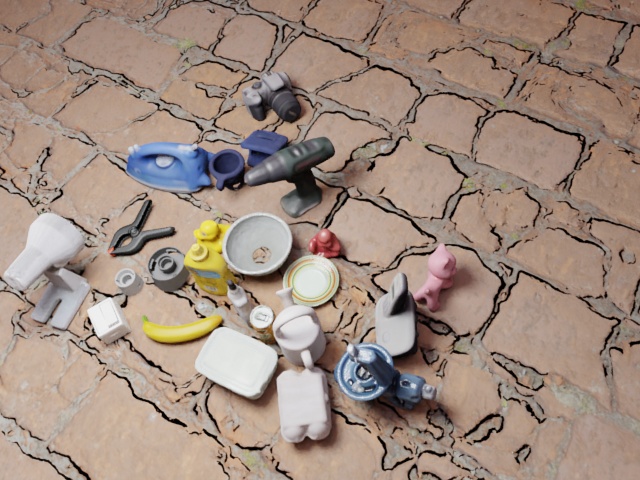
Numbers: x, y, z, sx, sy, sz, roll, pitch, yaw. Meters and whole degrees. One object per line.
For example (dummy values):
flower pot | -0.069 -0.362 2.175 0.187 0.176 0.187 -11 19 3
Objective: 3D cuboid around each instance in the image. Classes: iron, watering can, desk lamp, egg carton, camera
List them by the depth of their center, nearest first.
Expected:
egg carton | -0.032 0.340 1.186 0.107 0.069 0.150 -10 61 1
watering can | -0.051 0.183 1.202 0.101 0.194 0.172 -39 64 -14
desk lamp | -0.617 0.071 1.315 0.117 0.214 0.203 14 64 14
iron | -0.407 -0.208 1.486 0.258 0.141 0.118 3 62 8
camera | -0.125 -0.388 1.576 0.143 0.101 0.136 -31 63 -11

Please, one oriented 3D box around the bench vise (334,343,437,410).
bench vise | 0.125 0.254 1.129 0.207 0.220 0.121 -2 61 6

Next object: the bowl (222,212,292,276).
bowl | -0.144 0.021 1.369 0.167 0.075 0.167 -3 61 5

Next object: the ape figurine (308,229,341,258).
ape figurine | 0.012 0.005 1.351 0.077 0.092 0.076 23 66 18

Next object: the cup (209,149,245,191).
cup | -0.233 -0.161 1.467 0.091 0.095 0.118 7 63 10

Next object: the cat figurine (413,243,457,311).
cat figurine | 0.260 0.077 1.269 0.067 0.118 0.128 26 67 19

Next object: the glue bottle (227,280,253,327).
glue bottle | -0.177 0.129 1.258 0.037 0.173 0.078 -33 63 -11

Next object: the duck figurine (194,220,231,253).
duck figurine | -0.257 -0.017 1.397 0.104 0.086 0.077 -15 61 -2

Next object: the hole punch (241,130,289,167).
hole punch | -0.144 -0.249 1.508 0.108 0.091 0.101 13 64 13

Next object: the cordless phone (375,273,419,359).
cordless phone | 0.161 0.159 1.197 0.094 0.185 0.147 -5 61 4

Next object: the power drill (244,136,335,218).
power drill | -0.063 -0.147 1.375 0.230 0.209 0.075 -34 63 -12
